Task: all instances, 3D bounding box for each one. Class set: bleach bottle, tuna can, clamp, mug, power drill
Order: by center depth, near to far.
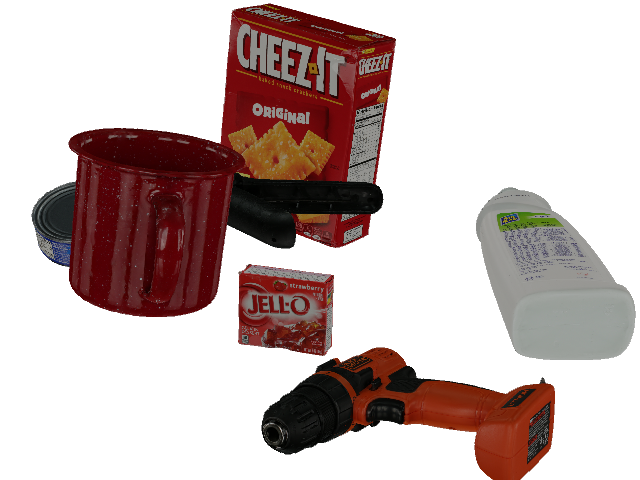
[{"bbox_3d":[-0.088,-0.006,0.564,0.093,0.081,0.117,3,18,-20],"label":"mug"},{"bbox_3d":[-0.074,-0.031,0.799,0.210,0.036,0.164,7,13,18],"label":"clamp"},{"bbox_3d":[0.070,0.133,0.812,0.188,0.057,0.184,9,16,30],"label":"power drill"},{"bbox_3d":[-0.212,-0.015,0.956,0.086,0.034,0.086,0,41,0],"label":"tuna can"},{"bbox_3d":[0.199,0.014,0.958,0.102,0.068,0.251,-1,26,0],"label":"bleach bottle"}]

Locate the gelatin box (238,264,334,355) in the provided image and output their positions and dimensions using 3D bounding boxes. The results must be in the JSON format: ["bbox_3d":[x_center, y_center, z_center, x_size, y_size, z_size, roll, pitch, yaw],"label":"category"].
[{"bbox_3d":[-0.033,0.065,1.006,0.089,0.073,0.030,7,17,16],"label":"gelatin box"}]

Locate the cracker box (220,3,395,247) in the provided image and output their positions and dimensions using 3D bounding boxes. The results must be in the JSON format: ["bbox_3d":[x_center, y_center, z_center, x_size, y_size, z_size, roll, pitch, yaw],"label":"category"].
[{"bbox_3d":[-0.021,-0.118,1.095,0.164,0.214,0.071,22,29,30],"label":"cracker box"}]
